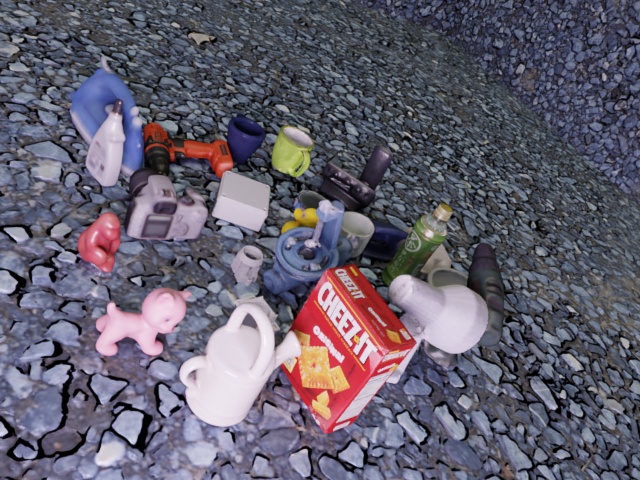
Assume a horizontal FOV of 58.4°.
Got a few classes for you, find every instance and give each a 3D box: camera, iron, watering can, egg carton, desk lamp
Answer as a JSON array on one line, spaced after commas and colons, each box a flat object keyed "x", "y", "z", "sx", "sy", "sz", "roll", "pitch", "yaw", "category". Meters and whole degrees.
[{"x": -0.295, "y": -0.079, "z": 1.075, "sx": 0.144, "sy": 0.100, "sz": 0.136, "roll": 2, "pitch": 43, "yaw": -36, "category": "camera"}, {"x": -0.414, "y": -0.258, "z": 1.181, "sx": 0.119, "sy": 0.141, "sz": 0.257, "roll": -12, "pitch": 51, "yaw": -45, "category": "iron"}, {"x": -0.108, "y": 0.165, "z": 0.811, "sx": 0.100, "sy": 0.194, "sz": 0.173, "roll": 41, "pitch": 35, "yaw": 17, "category": "watering can"}, {"x": 0.246, "y": 0.035, "z": 1.362, "sx": 0.107, "sy": 0.069, "sz": 0.150, "roll": 10, "pitch": 38, "yaw": -27, "category": "egg carton"}, {"x": 0.160, "y": 0.154, "z": 1.009, "sx": 0.204, "sy": 0.213, "sz": 0.117, "roll": 13, "pitch": 37, "yaw": -23, "category": "desk lamp"}]

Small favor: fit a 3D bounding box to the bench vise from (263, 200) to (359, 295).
[{"x": 0.001, "y": -0.003, "z": 1.090, "sx": 0.121, "sy": 0.219, "sz": 0.208, "roll": 37, "pitch": 34, "yaw": 11, "category": "bench vise"}]

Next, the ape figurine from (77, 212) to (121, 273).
[{"x": -0.354, "y": -0.005, "z": 0.940, "sx": 0.076, "sy": 0.092, "sz": 0.078, "roll": 35, "pitch": 34, "yaw": 8, "category": "ape figurine"}]

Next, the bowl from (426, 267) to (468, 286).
[{"x": 0.290, "y": 0.141, "z": 1.251, "sx": 0.168, "sy": 0.074, "sz": 0.167, "roll": 20, "pitch": 35, "yaw": -14, "category": "bowl"}]

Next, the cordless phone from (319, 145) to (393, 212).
[{"x": 0.092, "y": -0.173, "z": 1.414, "sx": 0.147, "sy": 0.185, "sz": 0.094, "roll": 32, "pitch": 33, "yaw": 4, "category": "cordless phone"}]

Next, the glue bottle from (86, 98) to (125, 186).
[{"x": -0.395, "y": -0.189, "z": 1.078, "sx": 0.078, "sy": 0.173, "sz": 0.037, "roll": 45, "pitch": 37, "yaw": 23, "category": "glue bottle"}]

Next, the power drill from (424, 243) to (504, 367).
[{"x": 0.288, "y": 0.140, "z": 1.130, "sx": 0.076, "sy": 0.208, "sz": 0.229, "roll": 22, "pitch": 34, "yaw": -11, "category": "power drill"}]

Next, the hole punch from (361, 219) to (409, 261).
[{"x": 0.141, "y": -0.016, "z": 1.330, "sx": 0.109, "sy": 0.091, "sz": 0.101, "roll": 12, "pitch": 37, "yaw": -25, "category": "hole punch"}]

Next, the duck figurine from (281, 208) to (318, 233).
[{"x": -0.023, "y": -0.025, "z": 1.223, "sx": 0.104, "sy": 0.086, "sz": 0.078, "roll": 36, "pitch": 34, "yaw": 9, "category": "duck figurine"}]

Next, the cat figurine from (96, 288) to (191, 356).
[{"x": -0.254, "y": 0.109, "z": 0.842, "sx": 0.128, "sy": 0.117, "sz": 0.067, "roll": 5, "pitch": 41, "yaw": -33, "category": "cat figurine"}]

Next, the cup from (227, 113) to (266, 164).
[{"x": -0.191, "y": -0.240, "z": 1.370, "sx": 0.092, "sy": 0.095, "sz": 0.117, "roll": 5, "pitch": 41, "yaw": -33, "category": "cup"}]
